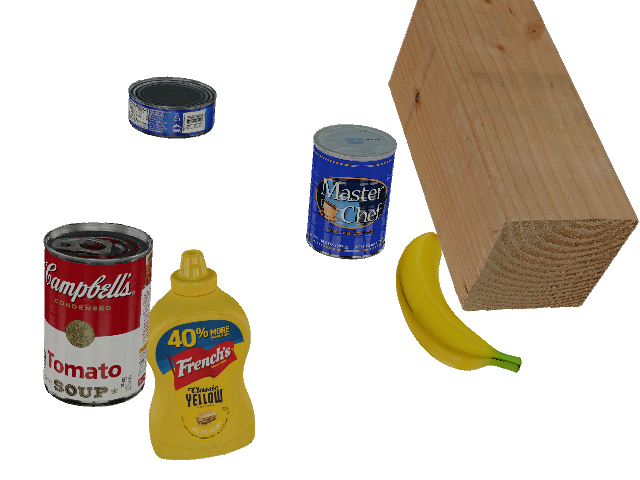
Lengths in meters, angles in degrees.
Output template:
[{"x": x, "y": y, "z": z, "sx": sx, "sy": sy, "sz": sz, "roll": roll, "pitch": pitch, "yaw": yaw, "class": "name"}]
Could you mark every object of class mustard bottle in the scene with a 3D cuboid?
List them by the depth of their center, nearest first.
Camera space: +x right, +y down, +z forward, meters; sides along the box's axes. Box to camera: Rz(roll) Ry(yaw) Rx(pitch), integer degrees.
[{"x": -0.110, "y": 0.100, "z": 0.961, "sx": 0.096, "sy": 0.192, "sz": 0.058, "roll": -6, "pitch": 20, "yaw": -14, "class": "mustard bottle"}]

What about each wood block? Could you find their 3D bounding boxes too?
[{"x": 0.120, "y": -0.063, "z": 0.715, "sx": 0.090, "sy": 0.206, "sz": 0.091, "roll": -1, "pitch": -39, "yaw": -16, "class": "wood block"}]

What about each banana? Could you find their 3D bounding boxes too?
[{"x": 0.098, "y": 0.052, "z": 0.902, "sx": 0.069, "sy": 0.037, "sz": 0.198, "roll": 7, "pitch": 31, "yaw": -22, "class": "banana"}]

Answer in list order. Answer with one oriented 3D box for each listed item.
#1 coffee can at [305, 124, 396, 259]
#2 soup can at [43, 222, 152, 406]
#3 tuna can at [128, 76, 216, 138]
[{"x": 0.037, "y": -0.062, "z": 1.336, "sx": 0.103, "sy": 0.140, "sz": 0.103, "roll": 4, "pitch": 27, "yaw": -2, "class": "coffee can"}, {"x": -0.145, "y": 0.047, "z": 0.688, "sx": 0.068, "sy": 0.102, "sz": 0.068, "roll": 5, "pitch": 20, "yaw": -2, "class": "soup can"}, {"x": -0.145, "y": -0.130, "z": 1.046, "sx": 0.086, "sy": 0.034, "sz": 0.086, "roll": 5, "pitch": 27, "yaw": -3, "class": "tuna can"}]
